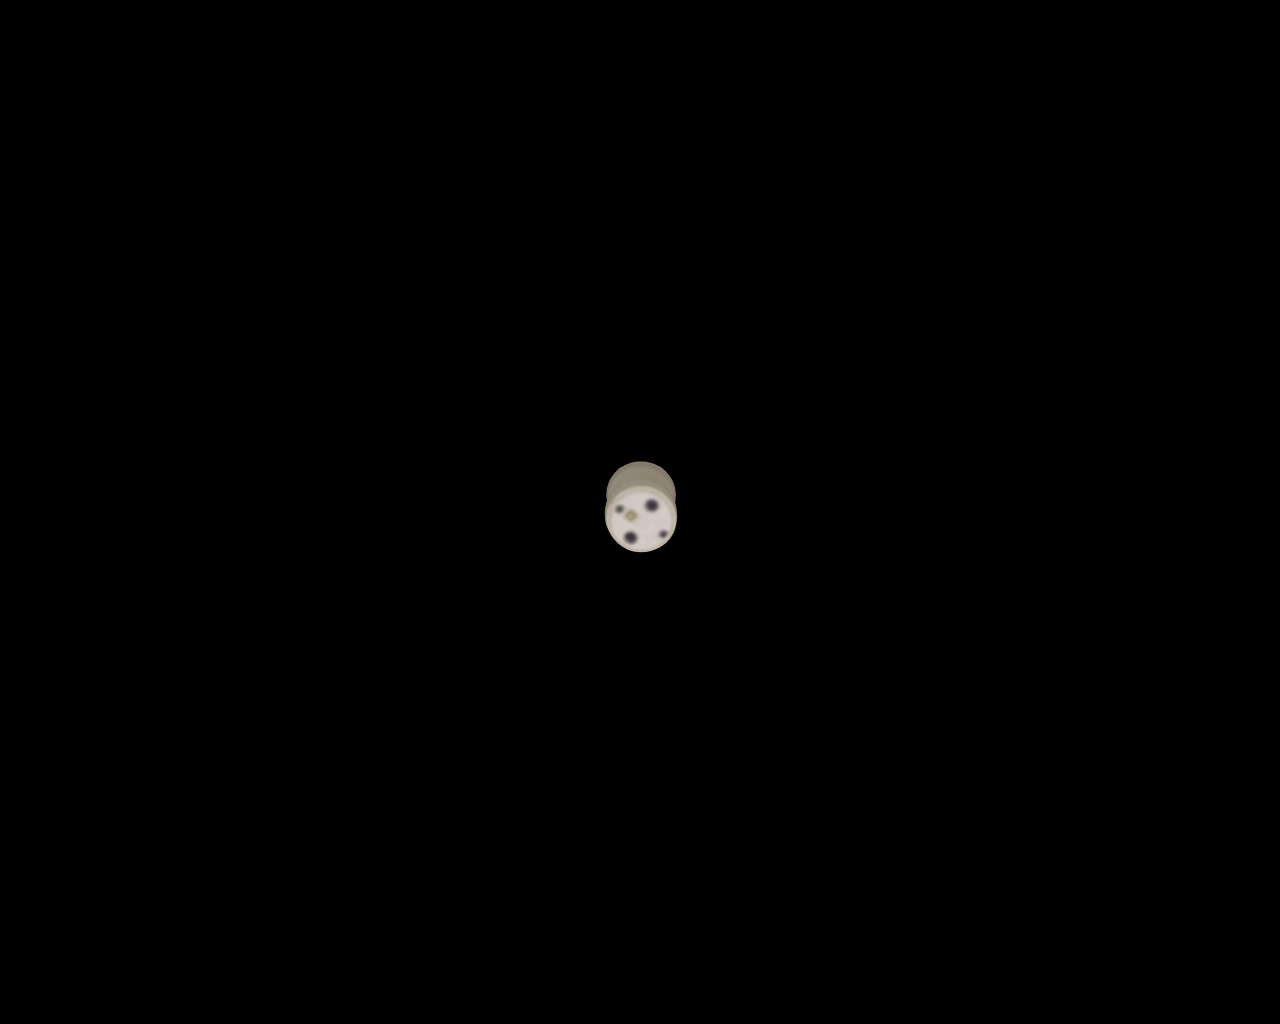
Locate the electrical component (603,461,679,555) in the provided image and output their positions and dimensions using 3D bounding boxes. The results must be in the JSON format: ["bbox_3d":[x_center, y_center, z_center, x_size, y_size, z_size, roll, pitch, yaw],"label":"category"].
[{"bbox_3d":[0.001,-0.003,0.650,0.045,0.044,0.055,0,18,0],"label":"electrical component"}]
